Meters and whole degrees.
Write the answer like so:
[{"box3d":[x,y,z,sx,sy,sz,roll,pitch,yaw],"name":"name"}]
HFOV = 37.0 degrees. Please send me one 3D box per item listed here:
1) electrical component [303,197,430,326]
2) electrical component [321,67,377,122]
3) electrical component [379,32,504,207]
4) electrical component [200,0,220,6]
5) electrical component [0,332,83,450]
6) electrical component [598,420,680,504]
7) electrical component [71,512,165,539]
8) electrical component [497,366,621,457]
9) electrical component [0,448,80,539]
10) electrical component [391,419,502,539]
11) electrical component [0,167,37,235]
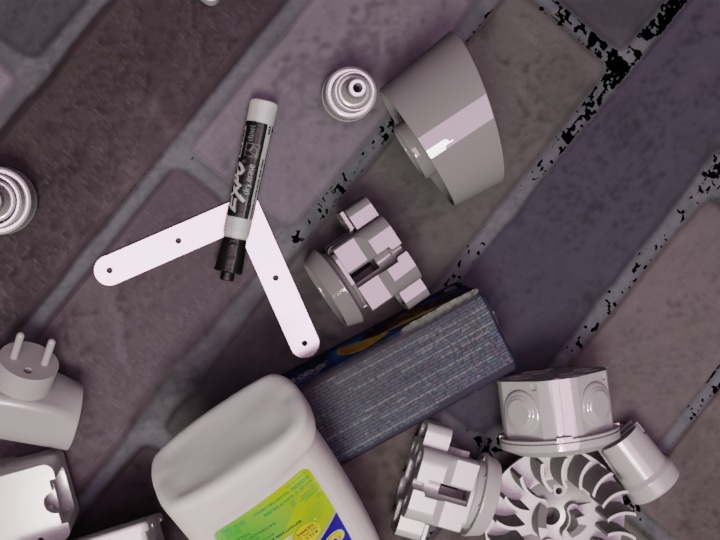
[{"box3d":[0.000,0.000,0.707,0.057,0.058,0.078,-35,98,-7],"name":"electrical component"},{"box3d":[-0.006,-0.115,0.696,0.035,0.061,0.035,-1,94,-8],"name":"electrical component"},{"box3d":[0.057,-0.093,0.689,0.064,0.099,0.099,-33,97,2],"name":"electrical component"},{"box3d":[-0.081,-0.210,0.682,0.058,0.057,0.078,35,89,-9],"name":"electrical component"},{"box3d":[-0.212,0.072,0.673,0.077,0.043,0.079,15,119,-21],"name":"electrical component"},{"box3d":[0.193,0.134,0.752,0.040,0.040,0.046,-38,93,-4],"name":"electrical component"},{"box3d":[-0.166,0.192,0.676,0.100,0.099,0.048,-17,83,-7],"name":"electrical component"},{"box3d":[0.131,0.094,0.721,0.080,0.080,0.051,-7,90,-7],"name":"electrical component"},{"box3d":[-0.231,0.151,0.685,0.089,0.056,0.050,-15,96,-6],"name":"electrical component"},{"box3d":[0.060,0.146,0.725,0.057,0.058,0.078,17,91,-6],"name":"electrical component"},{"box3d":[-0.227,-0.043,0.670,0.043,0.062,0.043,-1,94,-8],"name":"electrical component"}]
